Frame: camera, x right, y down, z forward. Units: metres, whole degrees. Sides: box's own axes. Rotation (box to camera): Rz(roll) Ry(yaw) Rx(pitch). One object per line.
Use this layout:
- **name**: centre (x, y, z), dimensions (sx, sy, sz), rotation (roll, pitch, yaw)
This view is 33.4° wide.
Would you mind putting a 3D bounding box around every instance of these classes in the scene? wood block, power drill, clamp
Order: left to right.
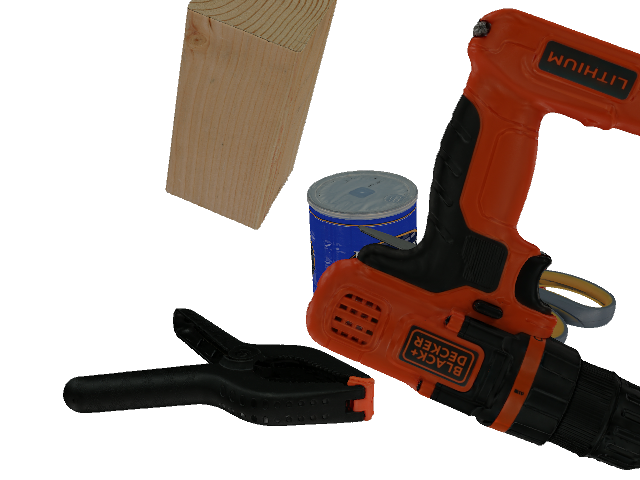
- **clamp**: centre (-0.058, 0.094, 0.784), dimensions (0.210, 0.036, 0.164), rotation (5, 19, 15)
- **wood block**: centre (-0.059, -0.117, 0.861), dimensions (0.091, 0.090, 0.206), rotation (23, -39, 5)
- **power drill**: centre (0.106, 0.000, 0.503), dimensions (0.184, 0.188, 0.057), rotation (22, 7, 3)

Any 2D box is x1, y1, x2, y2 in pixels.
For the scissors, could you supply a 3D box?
- **scissors**: centre (0.097, 0.032, 0.731), dimensions (0.202, 0.016, 0.096), rotation (13, 33, 24)

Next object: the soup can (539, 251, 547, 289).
- **soup can**: centre (0.209, 0.064, 1.155), dimensions (0.068, 0.102, 0.068), rotation (0, 16, 0)

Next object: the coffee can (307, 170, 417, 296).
- **coffee can**: centre (0.042, 0.017, 1.015), dimensions (0.103, 0.140, 0.103), rotation (-2, 25, 1)
